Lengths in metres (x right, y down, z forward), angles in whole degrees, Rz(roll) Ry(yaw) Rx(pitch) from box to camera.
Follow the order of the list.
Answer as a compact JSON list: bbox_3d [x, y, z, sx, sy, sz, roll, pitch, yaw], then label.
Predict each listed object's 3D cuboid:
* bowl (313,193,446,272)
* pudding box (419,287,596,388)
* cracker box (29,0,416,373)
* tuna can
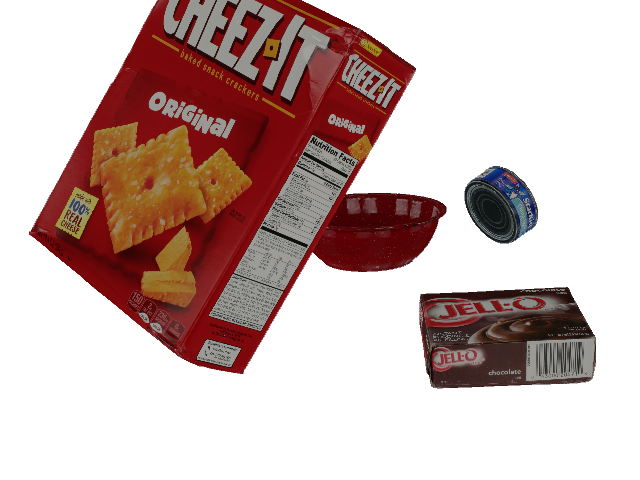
[{"bbox_3d":[0.048,-0.006,1.086,0.162,0.055,0.162,-3,14,0],"label":"bowl"},{"bbox_3d":[0.129,0.067,0.753,0.113,0.039,0.090,-1,20,1],"label":"pudding box"},{"bbox_3d":[-0.067,-0.052,0.655,0.164,0.214,0.072,34,7,36],"label":"cracker box"},{"bbox_3d":[0.204,-0.040,1.216,0.033,0.086,0.086,-33,15,-24],"label":"tuna can"}]
